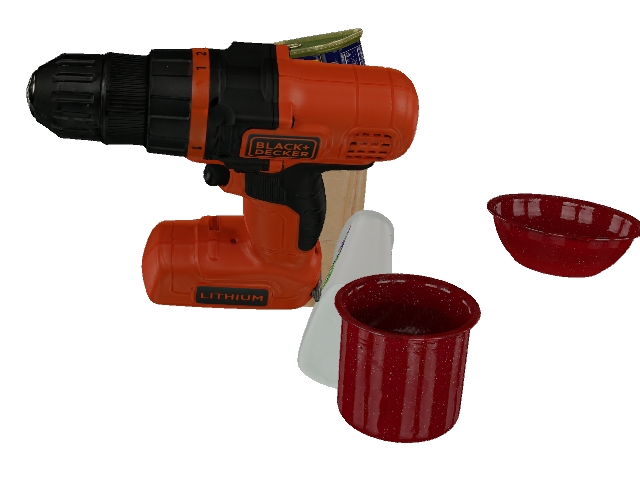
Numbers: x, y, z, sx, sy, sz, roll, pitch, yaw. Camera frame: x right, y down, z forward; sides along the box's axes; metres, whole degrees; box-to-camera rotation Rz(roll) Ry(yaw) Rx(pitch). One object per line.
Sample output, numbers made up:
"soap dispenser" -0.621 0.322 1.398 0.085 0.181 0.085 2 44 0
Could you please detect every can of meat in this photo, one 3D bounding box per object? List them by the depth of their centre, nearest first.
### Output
"can of meat" -0.008 -0.114 0.837 0.102 0.084 0.057 -1 21 36

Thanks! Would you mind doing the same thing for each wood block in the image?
"wood block" 0.010 -0.024 1.393 0.090 0.206 0.091 4 25 0

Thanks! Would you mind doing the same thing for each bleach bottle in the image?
"bleach bottle" 0.034 0.039 1.015 0.068 0.103 0.250 20 21 -1

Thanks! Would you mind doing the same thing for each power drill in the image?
"power drill" -0.055 -0.029 0.563 0.184 0.057 0.188 4 -30 -8

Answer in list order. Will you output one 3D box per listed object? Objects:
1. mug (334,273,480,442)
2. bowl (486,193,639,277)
"mug" 0.056 0.072 0.703 0.093 0.081 0.117 8 23 11
"bowl" 0.251 -0.002 1.114 0.162 0.055 0.162 5 18 -2
